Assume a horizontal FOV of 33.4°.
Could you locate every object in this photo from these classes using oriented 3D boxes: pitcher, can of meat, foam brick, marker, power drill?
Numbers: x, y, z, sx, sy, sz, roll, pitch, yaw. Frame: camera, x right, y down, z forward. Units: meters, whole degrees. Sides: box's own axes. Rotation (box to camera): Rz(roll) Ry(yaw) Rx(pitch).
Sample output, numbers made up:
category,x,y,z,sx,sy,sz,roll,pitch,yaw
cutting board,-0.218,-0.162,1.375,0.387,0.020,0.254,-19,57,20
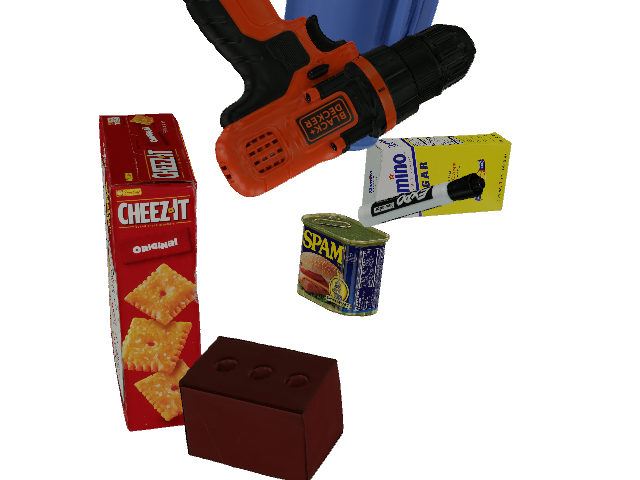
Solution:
category,x,y,z,sx,sy,sz,roll,pitch,yaw
pitcher,0.032,-0.210,1.014,0.145,0.243,0.149,11,18,0
can of meat,0.021,0.025,1.112,0.057,0.084,0.102,-6,20,-36
foam brick,-0.033,0.095,0.603,0.078,0.051,0.053,9,29,21
marker,0.080,-0.032,0.852,0.121,0.020,0.020,-15,-10,42
power drill,-0.012,-0.144,0.666,0.184,0.187,0.057,-30,6,-14

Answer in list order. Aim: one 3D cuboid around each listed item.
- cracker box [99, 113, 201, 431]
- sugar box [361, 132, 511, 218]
category,x,y,z,sx,sy,sz,roll,pitch,yaw
cracker box,-0.138,0.021,0.878,0.072,0.214,0.164,-4,26,-13
sugar box,0.141,-0.078,1.296,0.176,0.093,0.048,-7,25,-22
